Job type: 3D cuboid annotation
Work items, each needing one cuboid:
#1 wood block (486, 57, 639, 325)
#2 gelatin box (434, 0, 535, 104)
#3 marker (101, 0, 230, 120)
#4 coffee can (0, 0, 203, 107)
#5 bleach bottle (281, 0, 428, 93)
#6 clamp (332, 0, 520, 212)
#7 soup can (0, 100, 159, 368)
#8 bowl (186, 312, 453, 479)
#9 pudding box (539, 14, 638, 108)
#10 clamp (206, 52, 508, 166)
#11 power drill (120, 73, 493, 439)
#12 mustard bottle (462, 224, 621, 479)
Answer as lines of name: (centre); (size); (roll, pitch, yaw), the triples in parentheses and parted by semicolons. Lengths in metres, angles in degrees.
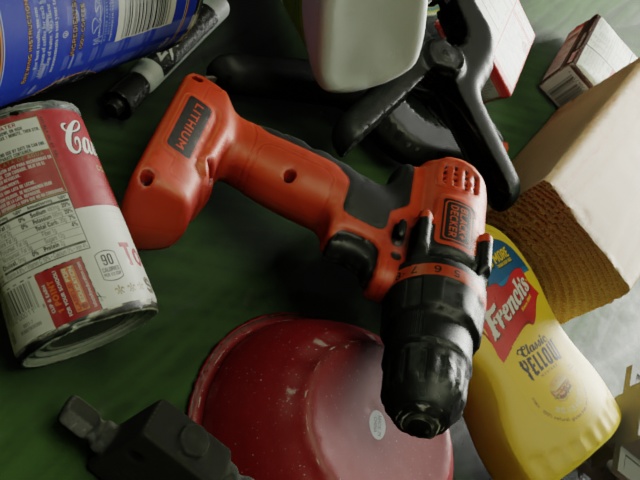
wood block: (0.186, -0.035, 0.736); (0.090, 0.091, 0.205); (51, 45, -5)
gelatin box: (0.122, -0.154, 0.780); (0.073, 0.030, 0.089); (55, 41, -27)
marker: (-0.086, -0.105, 0.602); (0.020, 0.020, 0.121); (43, 46, -11)
coffee can: (-0.139, -0.122, 0.510); (0.140, 0.103, 0.103); (-32, 88, -45)
bleach bottle: (-0.019, -0.207, 0.643); (0.068, 0.102, 0.251); (-18, 54, -15)
clamp: (0.061, -0.102, 0.655); (0.120, 0.039, 0.171); (13, 57, -26)
soup can: (-0.122, -0.002, 0.479); (0.068, 0.069, 0.102); (-15, 77, -43)
bowl: (0.015, 0.103, 0.541); (0.161, 0.055, 0.162); (20, 54, -30)
pudding box: (0.237, -0.115, 0.860); (0.113, 0.039, 0.090); (46, 45, -11)
clamp: (0.029, -0.101, 0.682); (0.210, 0.036, 0.164); (38, 48, -12)
power drill: (-0.004, 0.001, 0.536); (0.187, 0.057, 0.184); (23, 39, -7)
mustard bottle: (0.098, 0.049, 0.638); (0.096, 0.058, 0.191); (-27, 84, -37)
